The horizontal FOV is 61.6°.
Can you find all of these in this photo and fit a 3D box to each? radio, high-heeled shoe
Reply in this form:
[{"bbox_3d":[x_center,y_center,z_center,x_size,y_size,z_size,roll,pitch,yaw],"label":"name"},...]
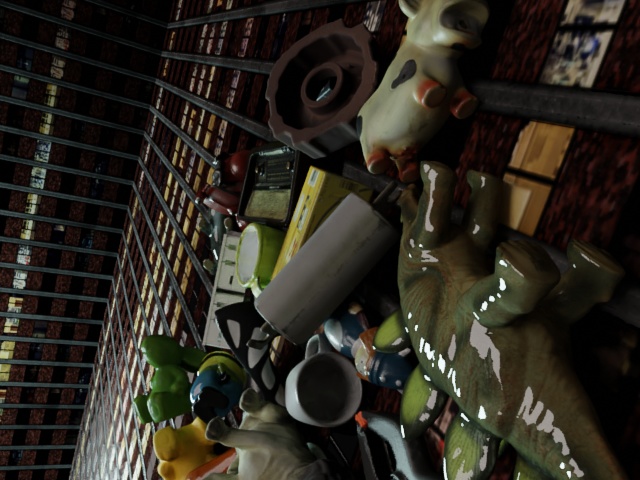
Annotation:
[{"bbox_3d":[-0.054,-0.084,0.835,0.230,0.073,0.131,9,90,62],"label":"radio"},{"bbox_3d":[-0.114,0.196,0.774,0.248,0.145,0.086,-66,29,21],"label":"high-heeled shoe"}]

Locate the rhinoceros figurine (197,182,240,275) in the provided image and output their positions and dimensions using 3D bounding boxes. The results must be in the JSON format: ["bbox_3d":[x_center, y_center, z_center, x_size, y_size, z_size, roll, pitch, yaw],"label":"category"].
[{"bbox_3d":[-0.180,-0.024,1.037,0.112,0.073,0.190,5,-102,-74],"label":"rhinoceros figurine"}]

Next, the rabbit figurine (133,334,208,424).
[{"bbox_3d":[-0.302,0.270,1.098,0.121,0.159,0.170,-28,75,55],"label":"rabbit figurine"}]

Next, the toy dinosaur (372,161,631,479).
[{"bbox_3d":[0.132,0.082,0.403,0.472,0.105,0.198,-108,30,-57],"label":"toy dinosaur"}]

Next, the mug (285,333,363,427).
[{"bbox_3d":[-0.008,0.173,0.653,0.107,0.081,0.109,132,134,-60],"label":"mug"}]

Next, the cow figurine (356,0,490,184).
[{"bbox_3d":[0.105,-0.170,0.560,0.194,0.085,0.127,-56,42,39],"label":"cow figurine"}]

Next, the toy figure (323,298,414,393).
[{"bbox_3d":[0.050,0.116,0.590,0.058,0.064,0.155,-33,30,-8],"label":"toy figure"}]

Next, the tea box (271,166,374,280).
[{"bbox_3d":[-0.001,-0.002,0.683,0.098,0.068,0.169,-128,56,-73],"label":"tea box"}]

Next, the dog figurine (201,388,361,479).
[{"bbox_3d":[-0.025,0.269,0.644,0.191,0.172,0.121,12,107,20],"label":"dog figurine"}]

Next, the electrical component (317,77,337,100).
[{"bbox_3d":[0.017,-0.209,0.775,0.075,0.048,0.119,-17,64,60],"label":"electrical component"}]

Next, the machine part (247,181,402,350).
[{"bbox_3d":[0.008,0.032,0.603,0.243,0.079,0.079,-49,32,2],"label":"machine part"}]

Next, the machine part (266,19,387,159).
[{"bbox_3d":[0.010,-0.192,0.692,0.179,0.056,0.179,-12,67,30],"label":"machine part"}]

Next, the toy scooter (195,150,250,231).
[{"bbox_3d":[-0.159,-0.096,0.976,0.075,0.135,0.184,-49,39,47],"label":"toy scooter"}]

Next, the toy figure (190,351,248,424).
[{"bbox_3d":[-0.166,0.234,0.879,0.089,0.082,0.180,58,-177,0],"label":"toy figure"}]

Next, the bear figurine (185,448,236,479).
[{"bbox_3d":[-0.110,0.399,0.755,0.132,0.120,0.196,-31,73,4],"label":"bear figurine"}]

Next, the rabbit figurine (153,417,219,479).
[{"bbox_3d":[-0.224,0.424,0.948,0.173,0.122,0.162,47,127,36],"label":"rabbit figurine"}]
